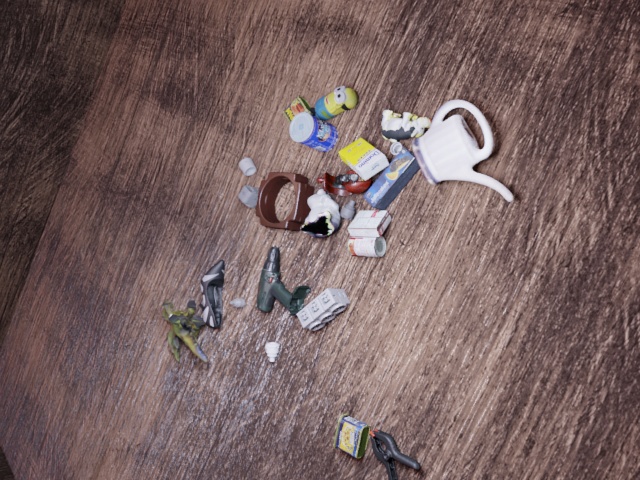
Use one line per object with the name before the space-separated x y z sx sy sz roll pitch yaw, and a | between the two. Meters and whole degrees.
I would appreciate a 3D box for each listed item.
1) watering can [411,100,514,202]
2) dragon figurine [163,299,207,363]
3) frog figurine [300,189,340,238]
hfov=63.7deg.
watering can | 0.383 -0.223 1.428 0.222 0.103 0.353 -29 64 31
dragon figurine | -0.547 0.384 2.050 0.418 0.123 0.237 56 140 37
frog figurine | 0.005 -0.087 1.722 0.135 0.122 0.163 -51 19 30
